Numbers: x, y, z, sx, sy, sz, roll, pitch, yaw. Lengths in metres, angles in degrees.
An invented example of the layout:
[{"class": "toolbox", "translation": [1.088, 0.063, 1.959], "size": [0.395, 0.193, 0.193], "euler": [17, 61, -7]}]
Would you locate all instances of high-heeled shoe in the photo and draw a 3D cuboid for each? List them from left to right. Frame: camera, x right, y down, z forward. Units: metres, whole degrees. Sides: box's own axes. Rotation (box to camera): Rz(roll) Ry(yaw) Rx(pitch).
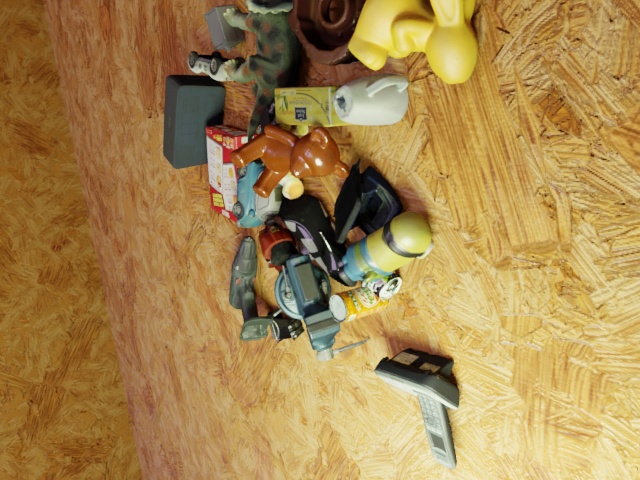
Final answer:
[{"class": "high-heeled shoe", "translation": [-0.002, -0.003, 1.108], "size": [0.145, 0.086, 0.249], "euler": [58, 176, -32]}]

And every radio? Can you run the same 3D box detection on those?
[{"class": "radio", "translation": [-0.322, -0.300, 1.366], "size": [0.073, 0.131, 0.229], "euler": [48, 137, 35]}]

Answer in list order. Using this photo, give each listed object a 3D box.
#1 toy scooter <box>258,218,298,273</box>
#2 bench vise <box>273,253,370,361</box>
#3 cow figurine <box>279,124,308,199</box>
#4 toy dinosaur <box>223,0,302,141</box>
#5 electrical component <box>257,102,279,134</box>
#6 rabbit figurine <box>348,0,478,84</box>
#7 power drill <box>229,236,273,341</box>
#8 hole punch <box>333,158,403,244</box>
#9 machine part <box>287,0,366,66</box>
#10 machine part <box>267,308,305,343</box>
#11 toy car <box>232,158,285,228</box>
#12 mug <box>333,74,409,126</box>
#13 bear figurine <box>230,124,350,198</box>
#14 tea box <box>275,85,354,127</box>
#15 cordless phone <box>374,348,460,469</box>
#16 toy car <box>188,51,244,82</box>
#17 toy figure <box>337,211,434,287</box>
[{"class": "toy scooter", "translation": [-0.098, 0.007, 1.198], "size": [0.183, 0.075, 0.135], "euler": [92, 158, -65]}, {"class": "bench vise", "translation": [-0.022, 0.140, 1.127], "size": [0.223, 0.129, 0.240], "euler": [61, 166, 1]}, {"class": "cow figurine", "translation": [-0.075, -0.172, 1.122], "size": [0.098, 0.068, 0.167], "euler": [24, 118, 55]}, {"class": "toy dinosaur", "translation": [-0.094, -0.365, 1.045], "size": [0.192, 0.131, 0.404], "euler": [29, 131, 47]}, {"class": "electrical component", "translation": [-0.101, -0.229, 1.067], "size": [0.094, 0.021, 0.063], "euler": [-45, 47, 49]}, {"class": "rabbit figurine", "translation": [0.152, -0.293, 0.746], "size": [0.173, 0.122, 0.162], "euler": [44, 127, 18]}, {"class": "power drill", "translation": [-0.181, 0.133, 1.345], "size": [0.207, 0.086, 0.231], "euler": [64, 149, 34]}, {"class": "hole punch", "translation": [0.081, -0.058, 0.945], "size": [0.142, 0.092, 0.116], "euler": [111, 162, -44]}, {"class": "machine part", "translation": [0.030, -0.377, 0.876], "size": [0.180, 0.056, 0.179], "euler": [11, 109, 36]}, {"class": "machine part", "translation": [-0.089, 0.211, 1.309], "size": [0.139, 0.039, 0.084], "euler": [-6, 92, 57]}, {"class": "toy car", "translation": [-0.127, -0.102, 1.205], "size": [0.103, 0.109, 0.161], "euler": [12, 102, 28]}, {"class": "mug", "translation": [0.082, -0.222, 0.847], "size": [0.110, 0.107, 0.080], "euler": [-18, 88, 58]}, {"class": "bear figurine", "translation": [-0.051, -0.140, 0.970], "size": [0.196, 0.132, 0.120], "euler": [26, 156, 50]}, {"class": "tea box", "translation": [0.003, -0.241, 0.960], "size": [0.170, 0.098, 0.068], "euler": [18, 115, 53]}, {"class": "cordless phone", "translation": [0.177, 0.292, 0.928], "size": [0.147, 0.089, 0.184], "euler": [3, 109, 54]}, {"class": "toy car", "translation": [-0.245, -0.409, 1.267], "size": [0.202, 0.073, 0.056], "euler": [31, 125, 46]}, {"class": "toy figure", "translation": [0.105, 0.020, 0.887], "size": [0.180, 0.089, 0.082], "euler": [-29, 80, 30]}]
